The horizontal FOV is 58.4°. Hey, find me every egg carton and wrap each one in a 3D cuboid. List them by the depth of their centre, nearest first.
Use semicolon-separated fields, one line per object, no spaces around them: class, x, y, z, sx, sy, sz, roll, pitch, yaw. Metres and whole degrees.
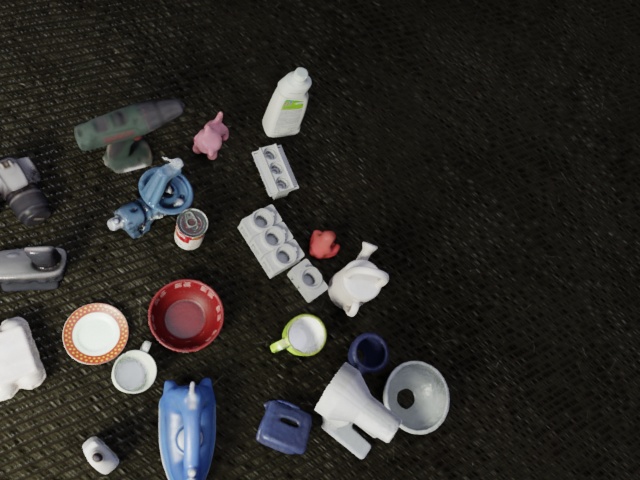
egg carton;-0.612;0.233;1.127;0.107;0.069;0.150;-22;80;-23

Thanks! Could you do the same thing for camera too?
camera;-0.646;-0.095;1.208;0.143;0.100;0.137;-33;84;-25

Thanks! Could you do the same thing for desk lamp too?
desk lamp;0.076;0.369;1.229;0.203;0.213;0.118;39;65;-2

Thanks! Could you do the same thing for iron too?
iron;-0.259;0.406;1.146;0.119;0.141;0.258;0;72;-18

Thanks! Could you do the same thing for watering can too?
watering can;0.094;0.089;1.339;0.101;0.193;0.173;-3;73;-19

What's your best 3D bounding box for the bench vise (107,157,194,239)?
bench vise;-0.352;-0.087;1.237;0.121;0.219;0.208;35;65;-4

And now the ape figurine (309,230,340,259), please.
ape figurine;0.013;0.005;1.397;0.076;0.092;0.078;-33;84;-25

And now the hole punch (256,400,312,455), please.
hole punch;-0.076;0.402;1.236;0.109;0.091;0.101;24;66;-9

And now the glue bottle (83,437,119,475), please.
glue bottle;-0.415;0.406;1.077;0.078;0.173;0.037;47;65;1

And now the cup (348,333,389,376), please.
cup;0.097;0.279;1.332;0.092;0.094;0.118;33;65;-5

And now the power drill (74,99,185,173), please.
power drill;-0.418;-0.232;1.270;0.230;0.208;0.075;-20;79;-23

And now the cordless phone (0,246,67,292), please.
cordless phone;-0.586;0.038;1.137;0.148;0.184;0.094;-6;74;-20

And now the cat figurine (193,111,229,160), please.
cat figurine;-0.261;-0.251;1.378;0.067;0.117;0.128;24;66;-9

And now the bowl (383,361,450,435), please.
bowl;0.216;0.373;1.351;0.168;0.074;0.167;6;71;-16
